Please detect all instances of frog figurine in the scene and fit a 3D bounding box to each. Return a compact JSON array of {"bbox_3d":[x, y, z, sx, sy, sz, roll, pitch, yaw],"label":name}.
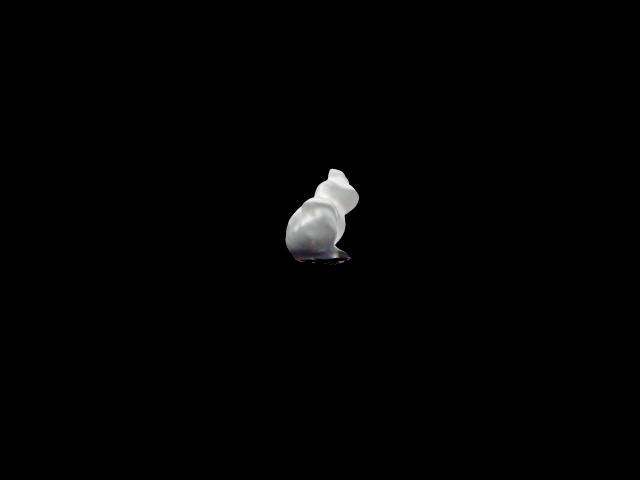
[{"bbox_3d":[0.003,-0.043,0.850,0.122,0.161,0.136,-2,-10,12],"label":"frog figurine"}]
